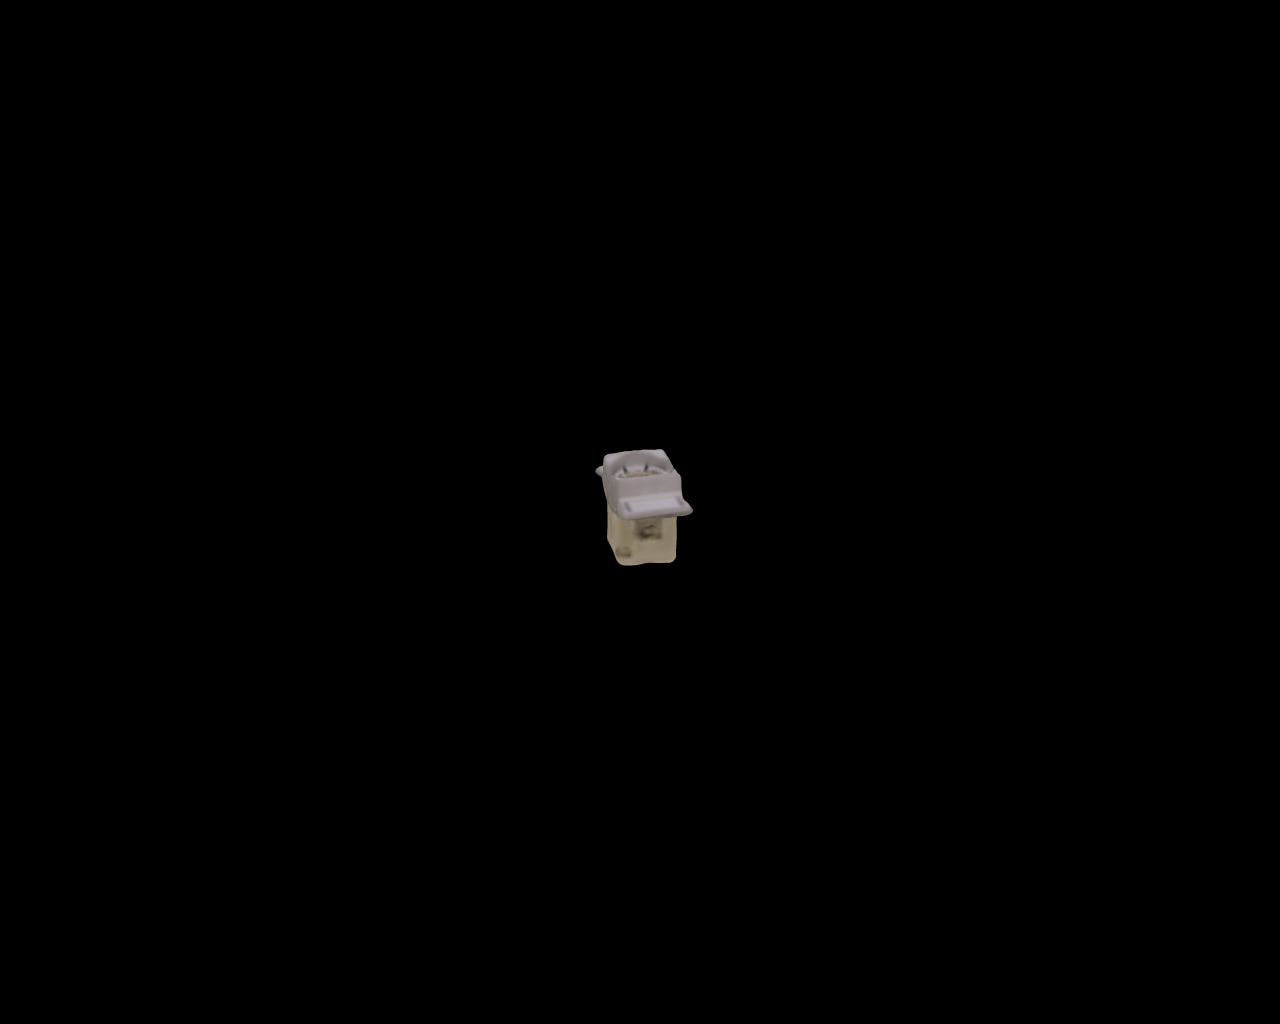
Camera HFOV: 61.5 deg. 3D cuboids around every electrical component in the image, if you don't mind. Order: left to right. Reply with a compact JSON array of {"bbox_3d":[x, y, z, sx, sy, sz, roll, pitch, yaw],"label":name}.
[{"bbox_3d":[0.001,-0.003,0.650,0.042,0.063,0.081,-5,25,-10],"label":"electrical component"}]
